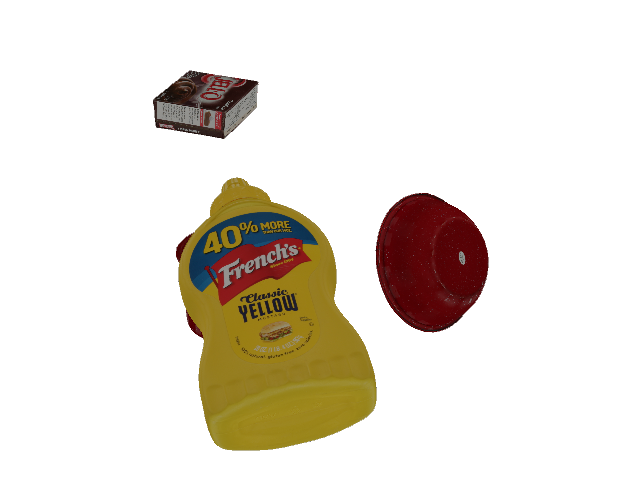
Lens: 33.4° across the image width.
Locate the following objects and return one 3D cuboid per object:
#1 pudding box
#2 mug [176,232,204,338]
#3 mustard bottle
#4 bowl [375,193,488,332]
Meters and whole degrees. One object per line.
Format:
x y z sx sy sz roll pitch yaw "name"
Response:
-0.132 -0.160 1.248 0.090 0.039 0.113 10 31 13 "pudding box"
-0.082 0.048 1.006 0.093 0.081 0.117 -18 35 -28 "mug"
-0.035 0.031 0.643 0.096 0.192 0.058 -13 -44 -5 "mustard bottle"
0.140 0.022 1.208 0.161 0.162 0.055 0 -7 -40 "bowl"
